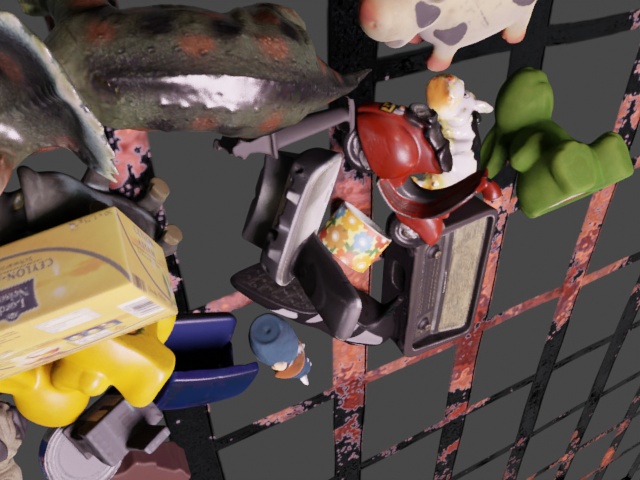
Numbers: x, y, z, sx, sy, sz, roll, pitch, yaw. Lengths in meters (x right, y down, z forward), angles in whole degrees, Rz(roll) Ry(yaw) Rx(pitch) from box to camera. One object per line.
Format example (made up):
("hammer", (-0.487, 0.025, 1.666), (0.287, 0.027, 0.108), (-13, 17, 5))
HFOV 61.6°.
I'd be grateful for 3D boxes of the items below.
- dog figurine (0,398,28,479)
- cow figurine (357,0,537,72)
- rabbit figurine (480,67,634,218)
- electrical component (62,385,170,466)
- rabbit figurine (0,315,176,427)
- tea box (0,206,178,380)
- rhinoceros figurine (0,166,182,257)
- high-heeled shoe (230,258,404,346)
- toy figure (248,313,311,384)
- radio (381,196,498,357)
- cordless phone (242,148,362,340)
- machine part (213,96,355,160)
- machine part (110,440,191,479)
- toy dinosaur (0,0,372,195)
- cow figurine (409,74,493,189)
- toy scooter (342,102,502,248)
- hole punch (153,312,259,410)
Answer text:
("dog figurine", (-0.333, 0.268, 0.527), (0.121, 0.172, 0.190), (-15, 136, -37))
("cow figurine", (0.125, -0.230, 0.505), (0.195, 0.085, 0.127), (-22, 154, -16))
("rabbit figurine", (0.271, -0.123, 0.662), (0.121, 0.170, 0.159), (-17, 170, -20))
("electrical component", (-0.208, 0.193, 0.558), (0.075, 0.119, 0.047), (-44, 108, -38))
("rabbit figurine", (-0.243, 0.122, 0.519), (0.162, 0.122, 0.173), (25, 120, -38))
("tea box", (-0.209, 0.047, 0.411), (0.170, 0.068, 0.098), (-19, 158, -3))
("rhinoceros figurine", (-0.209, -0.018, 0.453), (0.112, 0.073, 0.190), (-30, 157, 26))
("high-heeled shoe", (-0.007, 0.088, 0.695), (0.249, 0.086, 0.145), (12, 147, -19))
("toy figure", (-0.048, 0.140, 0.684), (0.154, 0.058, 0.064), (69, 38, -57))
("radio", (0.158, 0.050, 0.748), (0.131, 0.073, 0.229), (-18, 128, -22))
("cordless phone", (0.000, -0.002, 0.536), (0.089, 0.184, 0.146), (6, 117, -30))
("machine part", (-0.029, -0.106, 0.519), (0.139, 0.084, 0.039), (-21, 107, -21))
("machine part", (-0.255, 0.330, 0.693), (0.179, 0.056, 0.179), (-16, 127, -23))
("toy dinosaur", (-0.087, -0.119, 0.394), (0.405, 0.192, 0.131), (-11, 128, -25))
("cow figurine", (0.160, -0.117, 0.637), (0.098, 0.068, 0.167), (-20, 133, -27))
("toy scooter", (0.112, -0.074, 0.571), (0.183, 0.135, 0.075), (60, 43, -23))
("hole punch", (-0.143, 0.156, 0.623), (0.142, 0.092, 0.115), (-1, 125, -36))
